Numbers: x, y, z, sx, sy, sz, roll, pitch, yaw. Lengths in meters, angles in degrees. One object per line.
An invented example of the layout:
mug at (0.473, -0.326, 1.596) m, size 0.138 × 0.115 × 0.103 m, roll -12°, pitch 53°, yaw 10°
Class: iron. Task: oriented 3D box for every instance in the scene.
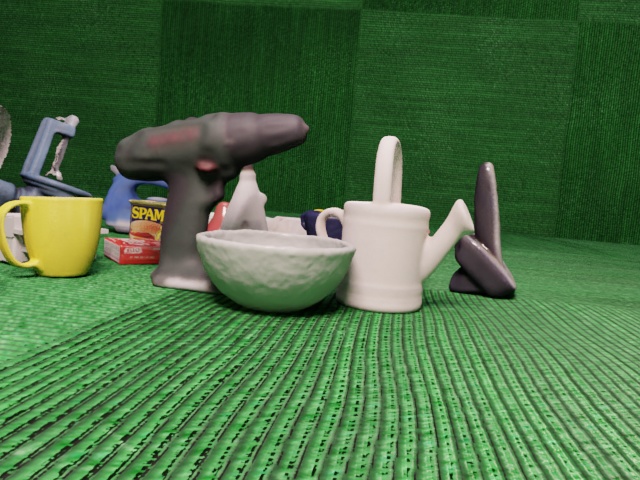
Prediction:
iron at (-0.339, -0.081, 1.229) m, size 0.258 × 0.141 × 0.118 m, roll 5°, pitch 5°, yaw 0°

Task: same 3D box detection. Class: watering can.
watering can at (0.084, -0.020, 0.658) m, size 0.173 × 0.194 × 0.101 m, roll 5°, pitch 5°, yaw -4°

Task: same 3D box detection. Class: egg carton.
egg carton at (-0.029, -0.006, 1.097) m, size 0.151 × 0.069 × 0.107 m, roll 3°, pitch 6°, yaw -25°

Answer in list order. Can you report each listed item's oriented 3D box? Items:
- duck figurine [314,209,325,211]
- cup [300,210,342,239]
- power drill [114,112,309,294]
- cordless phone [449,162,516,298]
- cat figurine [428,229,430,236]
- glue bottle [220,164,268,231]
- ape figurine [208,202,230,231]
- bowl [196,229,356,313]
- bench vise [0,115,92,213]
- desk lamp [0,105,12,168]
duck figurine at (0.002, -0.023, 1.230) m, size 0.105 × 0.086 × 0.077 m, roll 1°, pitch 7°, yaw -40°
cup at (0.008, 0.003, 0.887) m, size 0.117 × 0.095 × 0.092 m, roll 10°, pitch 7°, yaw 44°
power drill at (-0.130, -0.047, 0.671) m, size 0.229 × 0.208 × 0.076 m, roll 6°, pitch 5°, yaw 11°
cordless phone at (0.245, -0.017, 0.831) m, size 0.094 × 0.185 × 0.148 m, roll 6°, pitch 5°, yaw 14°
cat figurine at (0.105, 0.005, 0.828) m, size 0.067 × 0.118 × 0.127 m, roll 3°, pitch 5°, yaw -18°
glue bottle at (-0.107, -0.041, 0.827) m, size 0.078 × 0.173 × 0.037 m, roll 0°, pitch 7°, yaw -43°
ape figurine at (-0.165, -0.020, 1.000) m, size 0.076 × 0.092 × 0.077 m, roll 1°, pitch 7°, yaw -40°
bowl at (-0.047, 0.034, 0.597) m, size 0.167 × 0.075 × 0.167 m, roll 5°, pitch 5°, yaw 0°
bench vise at (-0.479, -0.110, 0.973) m, size 0.121 × 0.220 × 0.208 m, roll 8°, pitch 6°, yaw 30°
desk lamp at (-0.530, -0.093, 0.759) m, size 0.203 × 0.213 × 0.118 m, roll 5°, pitch 5°, yaw -5°
